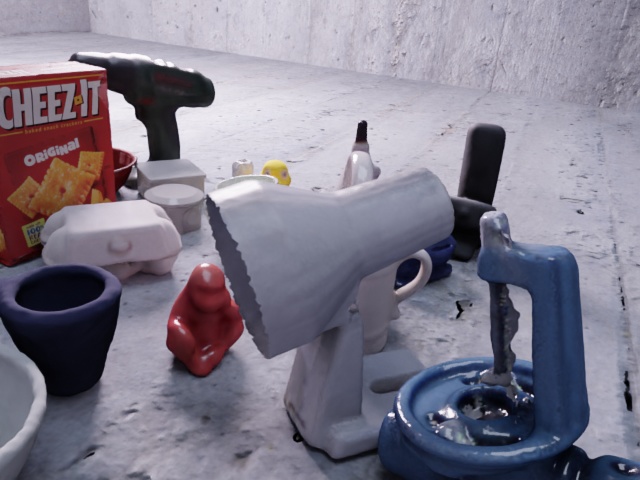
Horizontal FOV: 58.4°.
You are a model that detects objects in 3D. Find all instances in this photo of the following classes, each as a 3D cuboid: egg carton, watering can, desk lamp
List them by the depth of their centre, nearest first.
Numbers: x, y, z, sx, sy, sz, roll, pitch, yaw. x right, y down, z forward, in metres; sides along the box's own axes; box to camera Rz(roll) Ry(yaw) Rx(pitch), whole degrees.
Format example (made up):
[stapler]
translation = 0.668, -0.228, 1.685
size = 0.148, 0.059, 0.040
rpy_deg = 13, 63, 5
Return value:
[desk lamp]
translation = 0.016, 0.050, 0.440
size = 0.204, 0.214, 0.117
rpy_deg = -6, 27, -24
[watering can]
translation = 0.019, 0.011, 0.551
size = 0.173, 0.194, 0.100
rpy_deg = -5, 26, -21
[egg carton]
translation = -0.242, 0.002, 0.668
size = 0.151, 0.069, 0.107
rpy_deg = -8, 27, -27

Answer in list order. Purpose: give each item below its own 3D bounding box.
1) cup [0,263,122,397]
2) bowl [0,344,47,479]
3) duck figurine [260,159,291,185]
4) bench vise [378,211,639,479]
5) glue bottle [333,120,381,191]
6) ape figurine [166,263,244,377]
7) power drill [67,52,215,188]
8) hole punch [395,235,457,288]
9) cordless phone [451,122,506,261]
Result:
[cup]
translation = -0.223, 0.078, 0.473
size = 0.117, 0.095, 0.091
rpy_deg = 6, 24, 2
[bowl]
translation = -0.259, 0.137, 0.358
size = 0.167, 0.075, 0.167
rpy_deg = 5, 24, -2
[duck figurine]
translation = -0.069, -0.081, 0.868
size = 0.077, 0.086, 0.104
rpy_deg = 2, 24, -6
[bench vise]
translation = 0.144, 0.099, 0.352
size = 0.207, 0.220, 0.122
rpy_deg = 13, 25, 17
[glue bottle]
translation = 0.050, -0.076, 0.776
size = 0.078, 0.173, 0.037
rpy_deg = -4, 26, -20
[ape figurine]
translation = -0.106, 0.065, 0.529
size = 0.078, 0.092, 0.076
rpy_deg = -8, 28, -28
[power drill]
translation = -0.280, -0.196, 0.928
size = 0.230, 0.208, 0.075
rpy_deg = -14, 30, -36
[hole punch]
translation = 0.113, -0.002, 0.726
size = 0.109, 0.091, 0.100
rpy_deg = -13, 30, -35
[cordless phone]
translation = 0.178, -0.078, 0.793
size = 0.147, 0.185, 0.094
rpy_deg = 12, 25, 13
